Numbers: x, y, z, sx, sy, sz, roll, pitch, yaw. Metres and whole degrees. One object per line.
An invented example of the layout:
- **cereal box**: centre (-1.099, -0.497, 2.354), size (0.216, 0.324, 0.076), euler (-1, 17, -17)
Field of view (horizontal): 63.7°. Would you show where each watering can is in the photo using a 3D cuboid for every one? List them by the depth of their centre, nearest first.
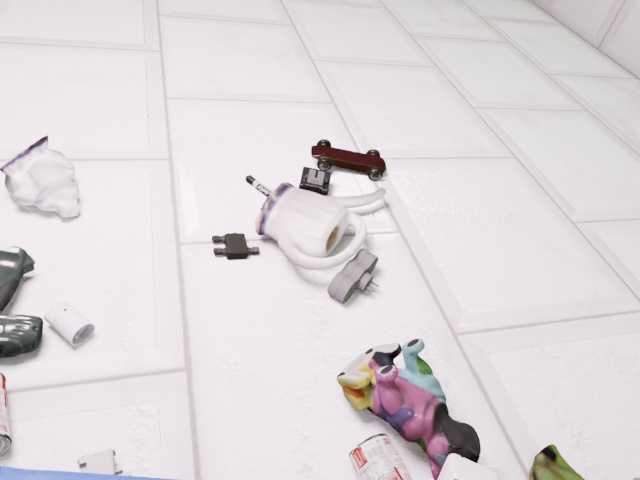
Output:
- **watering can**: centre (0.003, -0.056, 1.113), size (0.225, 0.101, 0.355), euler (24, 39, 13)

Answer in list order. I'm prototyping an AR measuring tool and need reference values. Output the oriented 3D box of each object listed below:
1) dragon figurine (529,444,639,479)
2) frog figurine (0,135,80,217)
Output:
- **dragon figurine**: centre (0.439, 0.389, 0.759), size (0.245, 0.119, 0.417), euler (28, 42, 26)
- **frog figurine**: centre (-0.549, -0.110, 1.046), size (0.158, 0.121, 0.140), euler (50, 32, -14)
